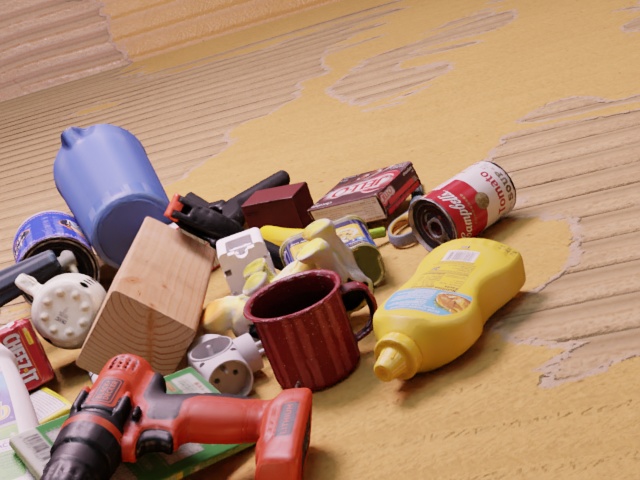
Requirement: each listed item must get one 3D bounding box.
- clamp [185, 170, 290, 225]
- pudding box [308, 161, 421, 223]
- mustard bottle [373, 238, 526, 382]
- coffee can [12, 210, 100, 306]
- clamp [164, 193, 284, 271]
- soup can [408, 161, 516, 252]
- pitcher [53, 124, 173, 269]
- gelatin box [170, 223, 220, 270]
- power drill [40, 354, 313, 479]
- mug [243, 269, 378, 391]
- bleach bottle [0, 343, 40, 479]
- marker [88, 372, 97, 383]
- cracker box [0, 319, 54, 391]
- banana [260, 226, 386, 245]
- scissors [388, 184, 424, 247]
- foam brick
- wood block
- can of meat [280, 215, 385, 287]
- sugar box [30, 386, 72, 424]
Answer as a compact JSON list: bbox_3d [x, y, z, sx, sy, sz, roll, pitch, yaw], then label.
[{"bbox_3d":[-0.145,-0.034,1.458,0.165,0.036,0.209,-10,22,25],"label":"clamp"},{"bbox_3d":[0.054,-0.052,1.299,0.114,0.039,0.089,-15,19,42],"label":"pudding box"},{"bbox_3d":[0.102,0.065,0.942,0.096,0.058,0.191,4,30,35],"label":"mustard bottle"},{"bbox_3d":[-0.344,0.027,1.384,0.102,0.103,0.140,-23,20,-10],"label":"coffee can"},{"bbox_3d":[-0.107,-0.003,1.208,0.120,0.171,0.039,-8,56,57],"label":"clamp"},{"bbox_3d":[0.153,-0.035,1.142,0.102,0.068,0.069,-32,23,-31],"label":"soup can"},{"bbox_3d":[-0.258,-0.047,1.397,0.149,0.145,0.243,4,22,-24],"label":"pitcher"},{"bbox_3d":[-0.167,0.016,1.294,0.030,0.073,0.089,1,28,44],"label":"gelatin box"},{"bbox_3d":[-0.105,0.156,0.811,0.187,0.057,0.184,7,28,6],"label":"power drill"},{"bbox_3d":[-0.002,0.079,0.967,0.117,0.081,0.093,-24,21,-10],"label":"mug"},{"bbox_3d":[-0.295,0.163,0.916,0.102,0.068,0.251,-20,41,-15],"label":"bleach bottle"},{"bbox_3d":[-0.232,0.139,1.115,0.020,0.020,0.121,-24,21,-13],"label":"marker"},{"bbox_3d":[-0.384,0.152,1.086,0.213,0.072,0.164,-26,4,-15],"label":"cracker box"},{"bbox_3d":[-0.018,0.003,1.253,0.198,0.037,0.069,2,6,42],"label":"banana"},{"bbox_3d":[0.133,-0.043,1.257,0.096,0.016,0.201,-8,22,23],"label":"scissors"},{"bbox_3d":[-0.051,-0.036,1.353,0.078,0.053,0.051,-8,22,27],"label":"foam brick"},{"bbox_3d":[-0.174,0.065,1.103,0.091,0.090,0.206,-59,11,18],"label":"wood block"},{"bbox_3d":[0.014,0.023,1.136,0.102,0.057,0.084,-21,22,-2],"label":"can of meat"},{"bbox_3d":[-0.309,0.203,0.979,0.176,0.048,0.093,-32,20,-26],"label":"sugar box"}]
